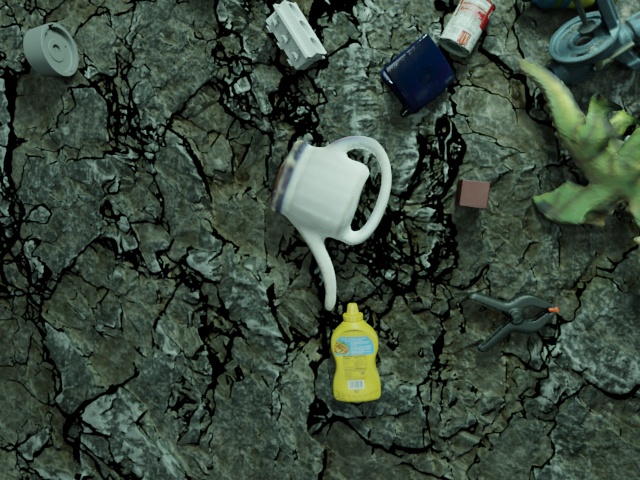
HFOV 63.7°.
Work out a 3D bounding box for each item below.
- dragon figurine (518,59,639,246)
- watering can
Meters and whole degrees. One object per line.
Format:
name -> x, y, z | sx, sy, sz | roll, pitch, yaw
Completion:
dragon figurine -> 0.485, -0.133, 0.941 | 0.415, 0.123, 0.238 | 40, 120, 23
watering can -> 0.003, -0.051, 1.019 | 0.225, 0.104, 0.346 | 23, 95, 7
